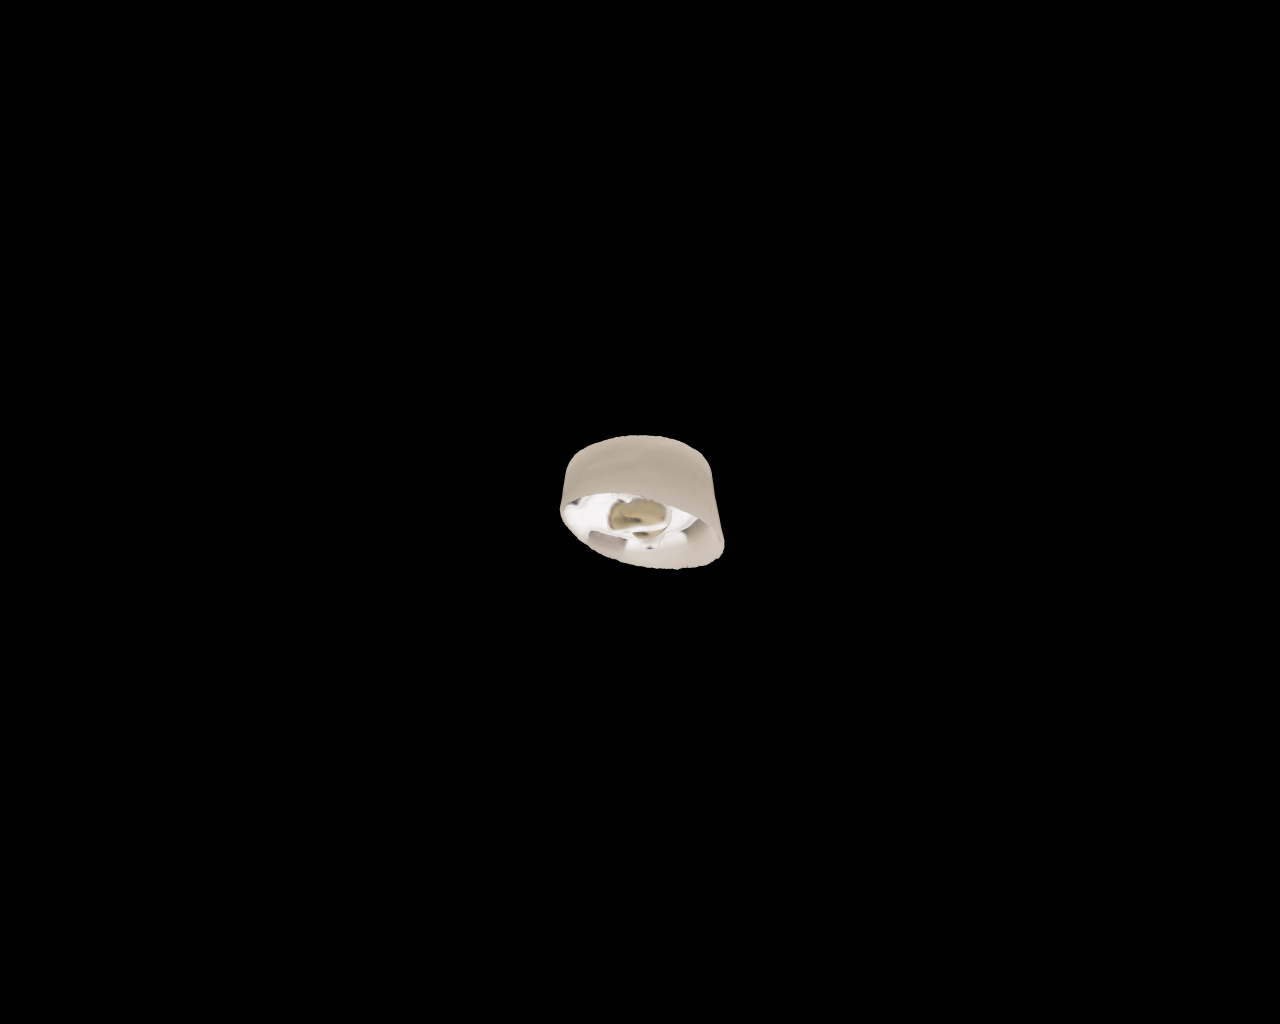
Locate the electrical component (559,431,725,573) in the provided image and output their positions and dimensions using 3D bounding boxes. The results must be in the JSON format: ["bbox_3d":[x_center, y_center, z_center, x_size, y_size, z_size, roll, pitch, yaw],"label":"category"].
[{"bbox_3d":[0.001,-0.003,0.650,0.099,0.064,0.099,0,-30,0],"label":"electrical component"}]
